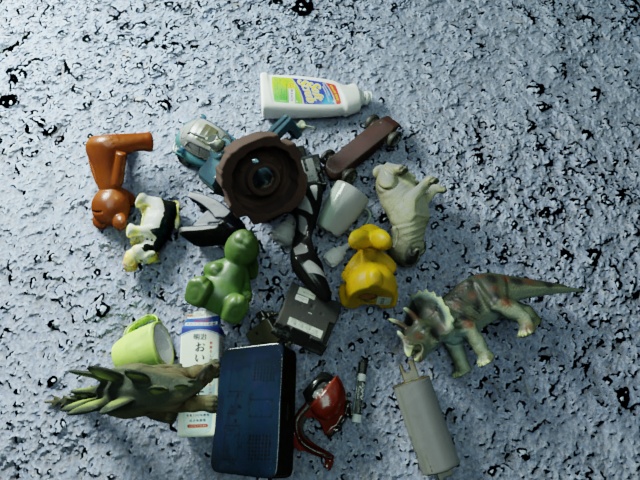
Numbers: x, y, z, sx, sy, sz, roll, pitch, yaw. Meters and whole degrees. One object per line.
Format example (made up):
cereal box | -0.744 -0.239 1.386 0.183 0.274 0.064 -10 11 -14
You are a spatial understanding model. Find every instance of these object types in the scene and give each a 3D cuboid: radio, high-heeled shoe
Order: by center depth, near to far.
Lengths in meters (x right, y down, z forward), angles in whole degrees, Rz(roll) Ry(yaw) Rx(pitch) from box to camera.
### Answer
radio | -0.118 0.309 0.982 0.131 0.073 0.229 -7 64 17
high-heeled shoe | -0.002 -0.003 1.076 0.145 0.086 0.249 -29 69 -14

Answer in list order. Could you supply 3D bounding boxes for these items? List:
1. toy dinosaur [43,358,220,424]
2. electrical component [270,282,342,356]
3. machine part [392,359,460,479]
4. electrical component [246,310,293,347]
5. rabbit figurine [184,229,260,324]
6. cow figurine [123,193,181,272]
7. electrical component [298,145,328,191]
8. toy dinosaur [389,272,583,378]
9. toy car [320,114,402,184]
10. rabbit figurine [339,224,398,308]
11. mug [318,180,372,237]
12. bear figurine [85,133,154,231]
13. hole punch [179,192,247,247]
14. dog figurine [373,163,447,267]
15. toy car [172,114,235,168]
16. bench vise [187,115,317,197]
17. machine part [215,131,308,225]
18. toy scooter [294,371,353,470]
toy dinosaur | -0.324 0.256 0.915 0.198 0.471 0.105 17 59 -40
electrical component | -0.023 0.147 1.065 0.115 0.058 0.134 26 47 -2
machine part | 0.201 0.351 1.026 0.079 0.079 0.243 -16 76 -7
electrical component | -0.099 0.190 1.077 0.078 0.045 0.102 -43 76 15
rabbit figurine | -0.163 0.061 1.053 0.121 0.159 0.170 27 92 3
cow figurine | -0.347 -0.009 1.112 0.098 0.068 0.167 11 74 -6
electrical component | -0.032 -0.160 1.180 0.075 0.047 0.119 -11 76 -7
toy dinosaur | 0.319 0.137 1.080 0.405 0.131 0.192 -30 78 -17
toy car | 0.093 -0.202 1.195 0.202 0.053 0.089 -40 60 -14
rabbit figurine | 0.095 0.037 1.089 0.122 0.162 0.173 -1 56 9
mug | 0.051 -0.055 1.144 0.109 0.081 0.107 38 83 -26
bear figurine | -0.419 -0.123 1.127 0.132 0.120 0.195 -19 104 -50
hole punch | -0.213 -0.041 1.097 0.116 0.142 0.092 0 69 9
dog figurine | 0.161 -0.054 1.141 0.173 0.121 0.190 25 91 38
toy car | -0.243 -0.205 1.154 0.162 0.103 0.109 29 75 8
bench vise | -0.125 -0.173 1.093 0.240 0.223 0.129 -45 39 -8
machine part | -0.111 -0.120 1.022 0.179 0.179 0.056 -32 34 -11
toy scooter | -0.001 0.351 1.018 0.135 0.075 0.184 42 79 9
